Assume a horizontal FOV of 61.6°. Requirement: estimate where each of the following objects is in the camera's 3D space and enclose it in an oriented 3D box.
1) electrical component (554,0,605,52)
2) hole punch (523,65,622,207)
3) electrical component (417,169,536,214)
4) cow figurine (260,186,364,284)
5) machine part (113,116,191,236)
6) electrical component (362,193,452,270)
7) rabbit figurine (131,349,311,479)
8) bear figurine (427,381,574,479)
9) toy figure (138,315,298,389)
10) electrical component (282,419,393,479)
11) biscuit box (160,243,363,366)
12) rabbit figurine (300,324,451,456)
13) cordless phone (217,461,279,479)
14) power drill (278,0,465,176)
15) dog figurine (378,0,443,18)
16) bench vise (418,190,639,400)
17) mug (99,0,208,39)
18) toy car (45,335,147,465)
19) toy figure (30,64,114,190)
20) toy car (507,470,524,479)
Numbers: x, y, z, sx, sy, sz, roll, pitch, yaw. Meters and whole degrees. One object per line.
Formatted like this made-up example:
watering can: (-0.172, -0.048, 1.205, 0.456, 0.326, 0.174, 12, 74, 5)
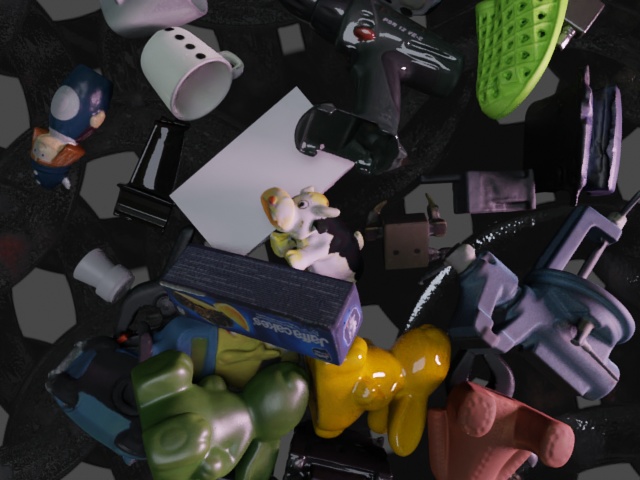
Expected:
electrical component: (0.288, -0.269, 0.622, 0.063, 0.021, 0.094, 37, 93, 2)
hole punch: (0.290, -0.103, 0.585, 0.092, 0.116, 0.142, 5, 92, -6)
electrical component: (0.173, -0.053, 0.607, 0.119, 0.075, 0.047, -4, 91, -1)
cow figurine: (-0.001, -0.001, 0.582, 0.098, 0.167, 0.068, -29, 47, -9)
machine part: (-0.196, -0.082, 0.642, 0.084, 0.039, 0.138, 23, 94, 7)
electrical component: (0.102, -0.008, 0.629, 0.102, 0.045, 0.078, -10, 119, 5)
rabbit figurine: (-0.086, 0.188, 0.540, 0.170, 0.121, 0.158, -14, 122, -19)
bear figurine: (0.150, 0.249, 0.548, 0.120, 0.132, 0.195, 24, 84, -1)
toy figure: (-0.114, 0.128, 0.610, 0.180, 0.082, 0.089, 3, 127, -15)
electrical component: (0.018, 0.254, 0.592, 0.115, 0.134, 0.058, 10, 93, 0)
biscuit box: (-0.060, 0.062, 0.549, 0.203, 0.059, 0.063, 13, 50, 23)
rabbit figurine: (0.072, 0.154, 0.601, 0.173, 0.122, 0.162, -13, 94, -16)
cordless phone: (-0.117, 0.286, 0.574, 0.147, 0.184, 0.088, 15, 88, 2)
power drill: (0.035, -0.179, 0.580, 0.232, 0.086, 0.207, 20, 55, -5)
dog figurine: (0.088, -0.382, 0.589, 0.192, 0.108, 0.219, 21, 90, 3)
bench vise: (0.254, 0.044, 0.590, 0.224, 0.128, 0.240, 38, 72, 11)
mug: (-0.198, -0.273, 0.607, 0.107, 0.109, 0.080, -21, 96, 17)
toy car: (-0.228, 0.190, 0.615, 0.162, 0.109, 0.103, 29, 131, -4)
toy figure: (-0.301, -0.131, 0.637, 0.064, 0.057, 0.154, 34, 95, 40)
toy car: (0.269, 0.323, 0.612, 0.202, 0.053, 0.089, 17, 109, 2)
